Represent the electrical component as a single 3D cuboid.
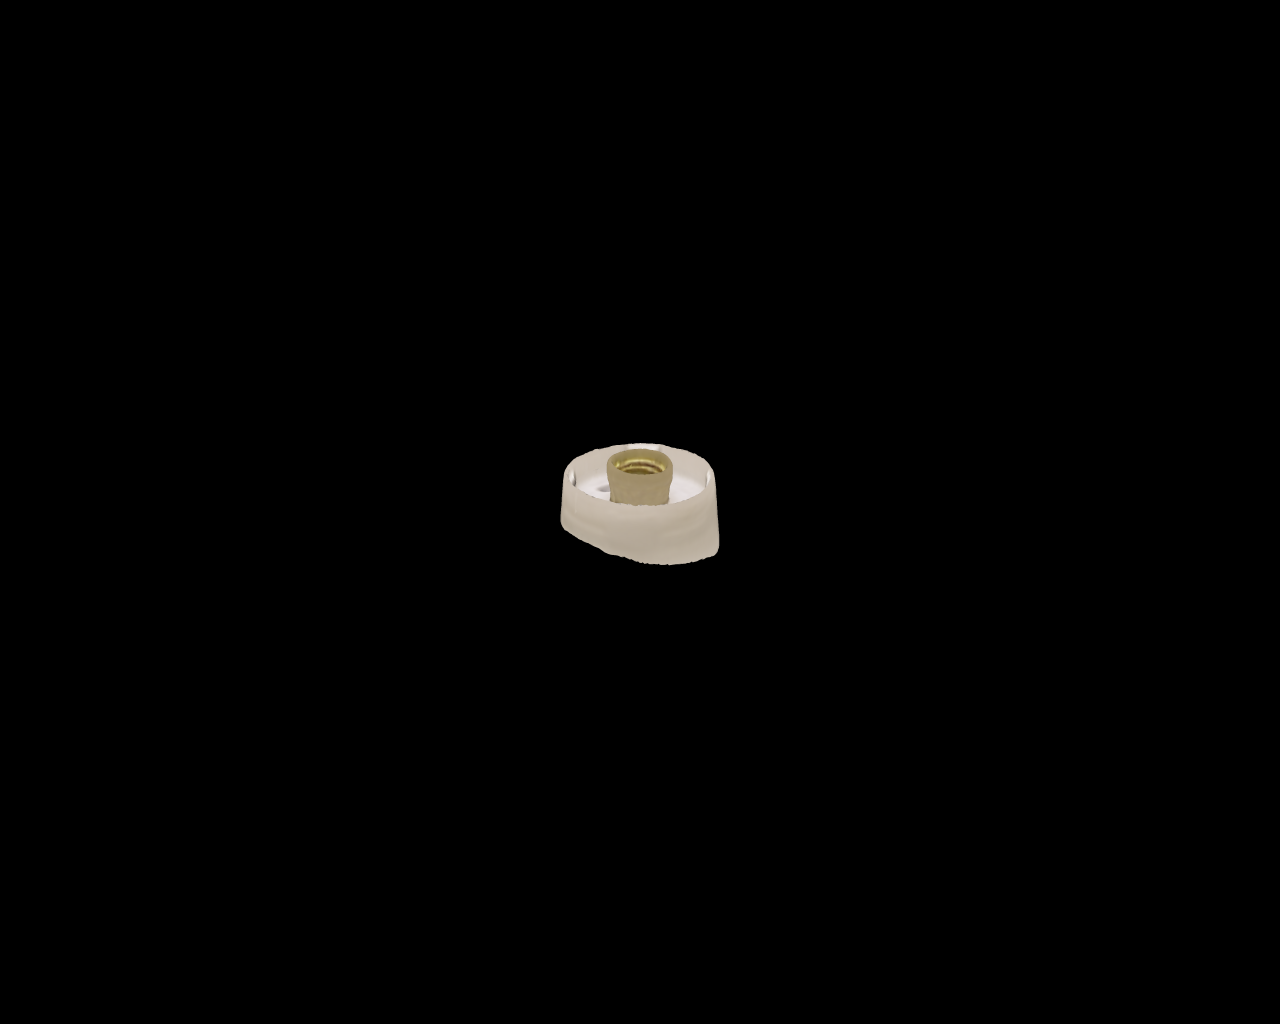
[{"bbox_3d":[0.001,-0.003,0.650,0.099,0.064,0.099,0,27,0],"label":"electrical component"}]
